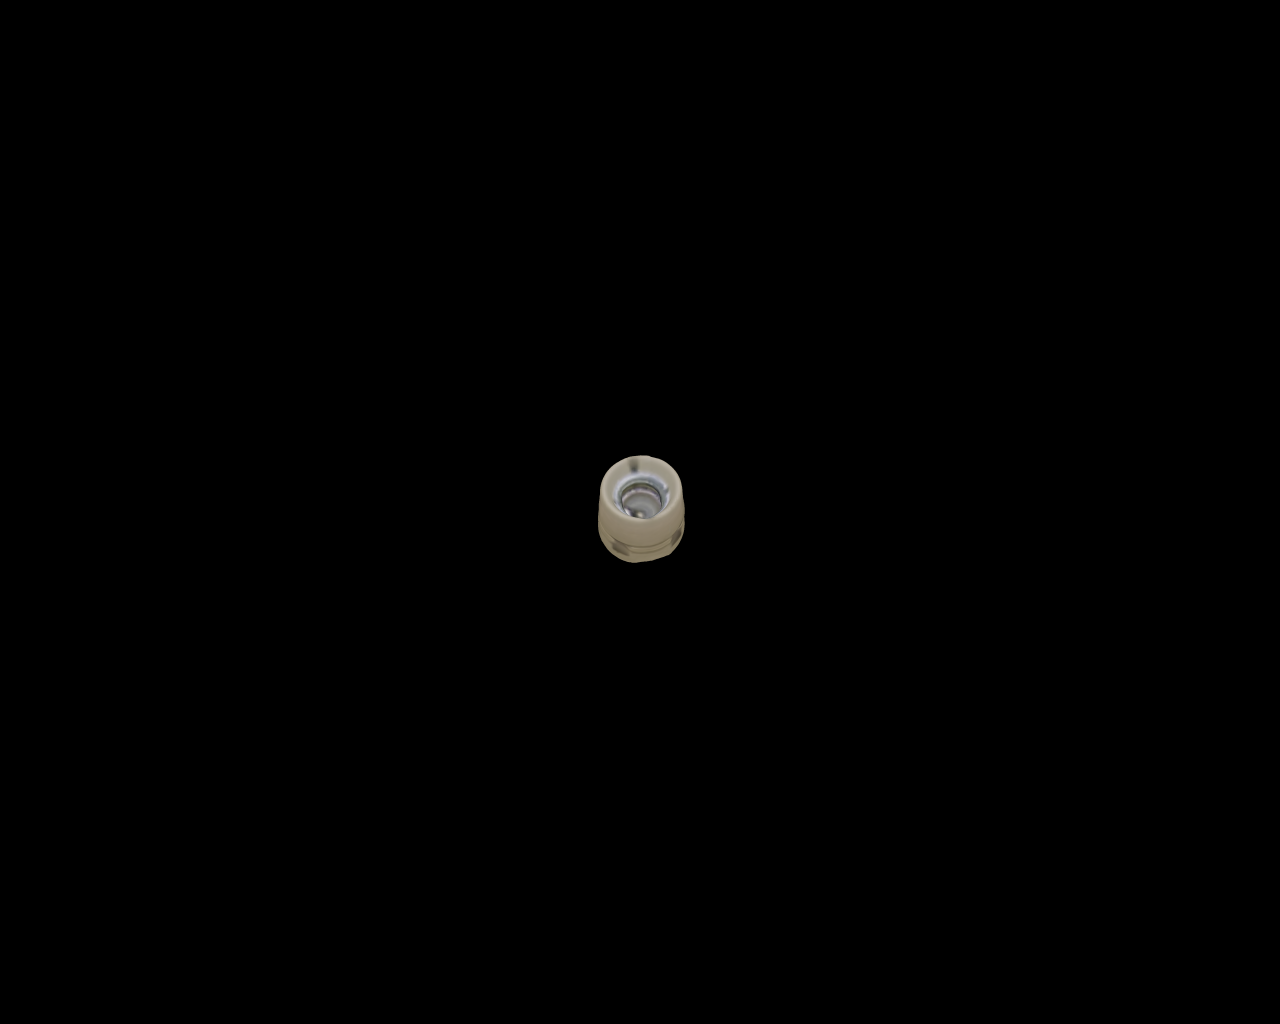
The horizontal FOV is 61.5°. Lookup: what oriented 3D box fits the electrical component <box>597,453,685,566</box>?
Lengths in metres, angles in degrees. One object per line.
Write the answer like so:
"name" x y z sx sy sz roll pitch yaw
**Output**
"electrical component" 0.001 -0.003 0.650 0.055 0.055 0.047 0 -32 0
